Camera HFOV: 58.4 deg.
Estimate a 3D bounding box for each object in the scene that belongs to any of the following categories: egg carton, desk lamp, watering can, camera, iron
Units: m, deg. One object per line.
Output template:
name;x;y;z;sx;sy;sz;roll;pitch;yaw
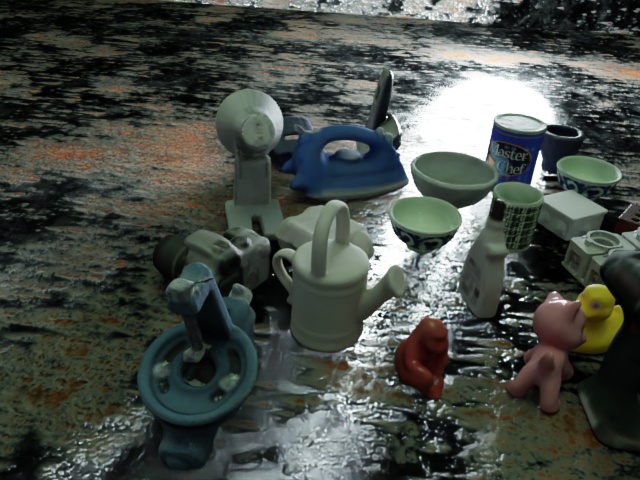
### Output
egg carton;0.008;0.003;0.909;0.149;0.069;0.107;28;40;33
desk lamp;-0.112;-0.136;0.984;0.118;0.214;0.203;-5;33;-12
watering can;0.021;0.040;0.734;0.173;0.194;0.101;4;32;1
camera;-0.163;0.025;0.829;0.136;0.101;0.143;22;37;27
iron;0.060;-0.163;1.109;0.259;0.141;0.118;-6;33;-15

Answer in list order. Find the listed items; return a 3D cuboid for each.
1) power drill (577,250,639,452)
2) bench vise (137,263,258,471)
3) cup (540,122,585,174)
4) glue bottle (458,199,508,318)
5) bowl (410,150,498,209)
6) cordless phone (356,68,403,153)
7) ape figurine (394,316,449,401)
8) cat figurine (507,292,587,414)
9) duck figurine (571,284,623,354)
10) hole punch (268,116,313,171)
power drill;0.354;0.123;0.618;0.075;0.208;0.229;4;32;2
bench vise;-0.127;0.098;0.605;0.121;0.220;0.207;-1;32;-7
cup;0.511;-0.201;1.253;0.092;0.095;0.117;-5;33;-13
glue bottle;0.235;0.022;0.802;0.037;0.173;0.078;-4;33;-11
bowl;0.251;-0.106;1.100;0.167;0.075;0.167;2;32;-1
cordless phone;0.133;-0.265;1.237;0.094;0.185;0.147;-1;32;-6
ape figurine;0.129;0.133;0.691;0.078;0.092;0.075;-22;40;-34
cat figurine;0.284;0.124;0.696;0.067;0.118;0.128;20;36;25
duck figurine;0.372;0.099;0.774;0.105;0.086;0.077;-8;34;-17
hole punch;-0.056;-0.205;1.214;0.109;0.091;0.100;-11;35;-21
